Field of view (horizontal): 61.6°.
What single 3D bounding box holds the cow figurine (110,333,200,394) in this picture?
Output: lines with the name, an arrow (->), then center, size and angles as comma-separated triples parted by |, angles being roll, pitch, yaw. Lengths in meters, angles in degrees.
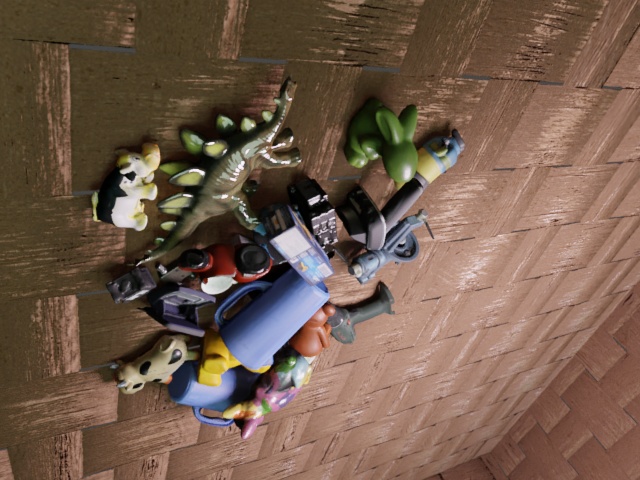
cow figurine -> -0.394, 0.292, 1.251 | 0.195, 0.086, 0.127 | -39, 147, 10

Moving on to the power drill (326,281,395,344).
power drill -> 0.106, 0.200, 1.505 | 0.207, 0.086, 0.231 | -30, 143, -11

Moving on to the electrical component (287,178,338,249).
electrical component -> -0.016, -0.062, 1.119 | 0.058, 0.115, 0.134 | -28, 141, -14

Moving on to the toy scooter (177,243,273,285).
toy scooter -> -0.193, 0.052, 1.070 | 0.184, 0.075, 0.135 | 1, 161, -19

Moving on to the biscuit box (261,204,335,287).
biscuit box -> -0.039, 0.015, 1.049 | 0.059, 0.063, 0.202 | -29, 143, 6

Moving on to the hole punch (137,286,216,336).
hole punch -> -0.301, 0.141, 1.150 | 0.142, 0.116, 0.092 | 23, 84, -49

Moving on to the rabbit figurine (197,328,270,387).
rabbit figurine -> -0.206, 0.278, 1.309 | 0.173, 0.162, 0.121 | 8, 127, -13

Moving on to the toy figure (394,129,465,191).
toy figure -> 0.244, -0.172, 1.205 | 0.180, 0.089, 0.082 | -32, 134, 2

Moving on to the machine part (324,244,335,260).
machine part -> -0.003, -0.004, 1.245 | 0.084, 0.039, 0.138 | -32, 131, -10

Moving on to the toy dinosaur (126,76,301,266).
toy dinosaur -> -0.190, -0.102, 0.977 | 0.198, 0.105, 0.471 | 18, 120, -38

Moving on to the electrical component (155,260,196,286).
electrical component -> -0.303, 0.067, 1.128 | 0.063, 0.021, 0.093 | -34, 141, 0

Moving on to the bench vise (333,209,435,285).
bench vise -> 0.170, 0.007, 1.300 | 0.223, 0.129, 0.240 | -11, 154, -36

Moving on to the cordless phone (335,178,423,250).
cordless phone -> 0.132, -0.084, 1.173 | 0.088, 0.147, 0.184 | 28, 113, -38

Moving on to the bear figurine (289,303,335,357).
bear figurine -> -0.024, 0.199, 1.361 | 0.120, 0.132, 0.195 | 11, 123, 4

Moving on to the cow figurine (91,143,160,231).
cow figurine -> -0.329, -0.096, 0.910 | 0.098, 0.068, 0.167 | 6, 126, -31

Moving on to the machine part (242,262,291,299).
machine part -> -0.094, 0.080, 1.260 | 0.179, 0.056, 0.179 | -18, 138, -17

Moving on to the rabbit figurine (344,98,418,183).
rabbit figurine -> 0.142, -0.192, 1.048 | 0.121, 0.170, 0.159 | -13, 138, -25

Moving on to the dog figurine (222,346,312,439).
dog figurine -> -0.134, 0.384, 1.335 | 0.219, 0.108, 0.191 | -37, 163, -38

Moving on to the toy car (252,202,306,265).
toy car -> -0.083, -0.025, 1.118 | 0.109, 0.103, 0.161 | -17, 144, 2

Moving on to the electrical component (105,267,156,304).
electrical component -> -0.371, 0.090, 1.079 | 0.075, 0.047, 0.119 | -29, 179, -2
